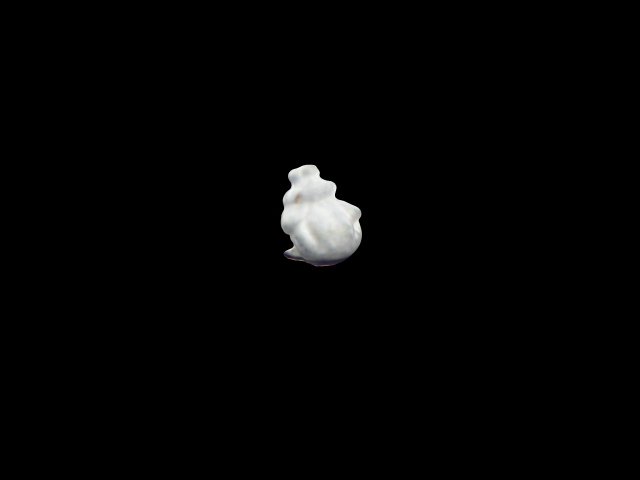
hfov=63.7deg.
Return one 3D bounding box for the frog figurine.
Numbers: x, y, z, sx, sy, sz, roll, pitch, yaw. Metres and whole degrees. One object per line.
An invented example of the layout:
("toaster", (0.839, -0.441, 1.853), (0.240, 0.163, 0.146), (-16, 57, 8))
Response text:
("frog figurine", (0.003, -0.043, 0.850), (0.137, 0.157, 0.124), (-3, 17, -11))
